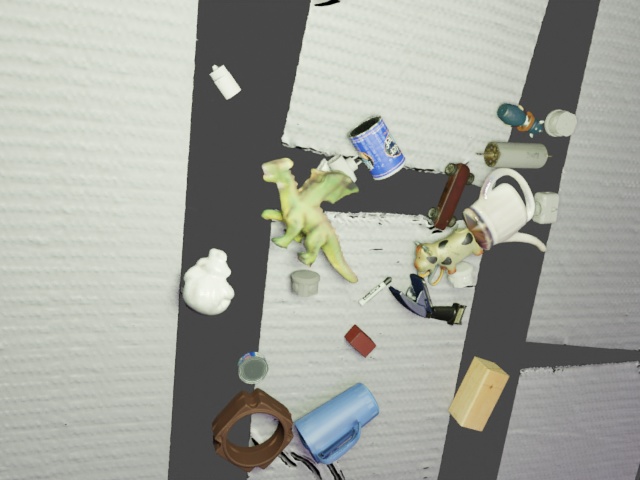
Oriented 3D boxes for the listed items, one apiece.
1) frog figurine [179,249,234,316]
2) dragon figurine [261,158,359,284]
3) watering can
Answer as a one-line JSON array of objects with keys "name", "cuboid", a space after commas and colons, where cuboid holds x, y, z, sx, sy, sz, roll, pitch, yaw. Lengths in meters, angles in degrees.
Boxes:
[{"name": "frog figurine", "cuboid": [-0.280, 0.110, 1.329, 0.137, 0.124, 0.158, 33, 106, -3]}, {"name": "dragon figurine", "cuboid": [0.004, -0.067, 1.335, 0.407, 0.124, 0.240, 32, 109, -21]}, {"name": "watering can", "cuboid": [0.559, -0.048, 1.548, 0.225, 0.105, 0.342, -34, 114, -4]}]
